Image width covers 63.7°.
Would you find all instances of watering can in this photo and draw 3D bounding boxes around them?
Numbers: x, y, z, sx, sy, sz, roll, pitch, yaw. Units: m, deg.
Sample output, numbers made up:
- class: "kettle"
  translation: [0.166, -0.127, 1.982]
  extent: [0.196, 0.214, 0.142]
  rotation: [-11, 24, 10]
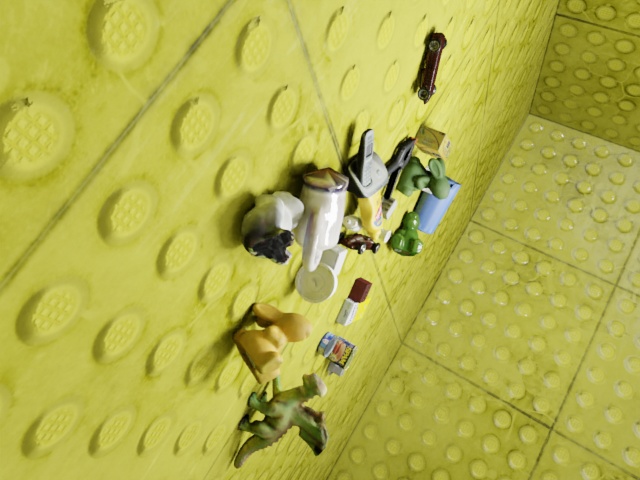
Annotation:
- class: "watering can"
  translation: [0.004, -0.060, 1.188]
  extent: [0.352, 0.104, 0.221]
  rotation: [-65, 165, -74]

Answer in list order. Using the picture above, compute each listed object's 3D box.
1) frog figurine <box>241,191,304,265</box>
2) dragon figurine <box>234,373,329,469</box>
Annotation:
- class: "frog figurine"
  translation: [-0.095, -0.043, 1.026]
  extent: [0.134, 0.122, 0.163]
  rotation: [73, 12, -49]
- class: "dragon figurine"
  translation: [-0.094, 0.536, 1.471]
  extent: [0.123, 0.244, 0.405]
  rotation: [-20, 131, -66]
